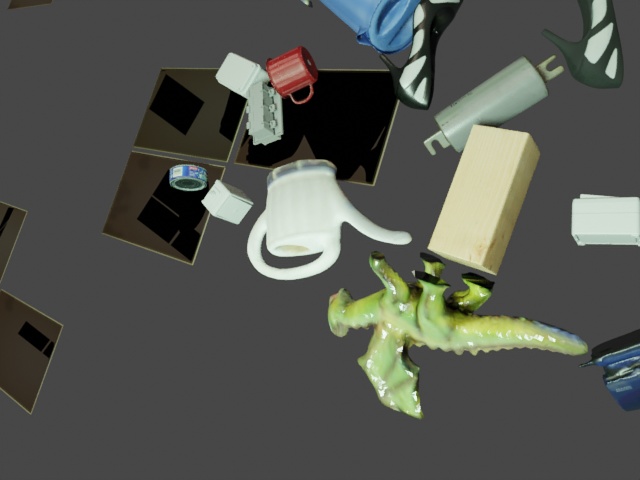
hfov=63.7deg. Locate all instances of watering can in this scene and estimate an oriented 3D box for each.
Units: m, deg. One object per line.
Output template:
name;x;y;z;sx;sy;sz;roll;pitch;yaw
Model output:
watering can;0.003;-0.048;0.948;0.345;0.103;0.228;-14;67;31

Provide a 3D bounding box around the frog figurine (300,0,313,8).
frog figurine;-0.030;-0.628;1.156;0.157;0.122;0.140;-56;34;20

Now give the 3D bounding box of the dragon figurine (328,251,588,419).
dragon figurine;0.164;0.160;0.802;0.414;0.122;0.240;29;109;38
